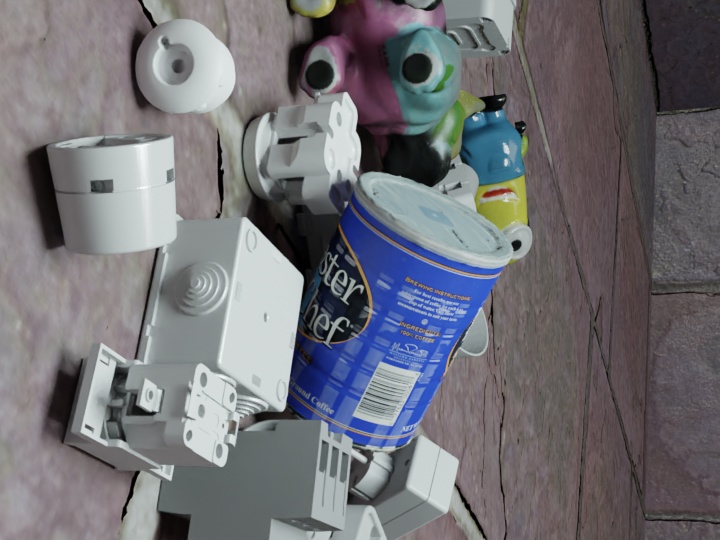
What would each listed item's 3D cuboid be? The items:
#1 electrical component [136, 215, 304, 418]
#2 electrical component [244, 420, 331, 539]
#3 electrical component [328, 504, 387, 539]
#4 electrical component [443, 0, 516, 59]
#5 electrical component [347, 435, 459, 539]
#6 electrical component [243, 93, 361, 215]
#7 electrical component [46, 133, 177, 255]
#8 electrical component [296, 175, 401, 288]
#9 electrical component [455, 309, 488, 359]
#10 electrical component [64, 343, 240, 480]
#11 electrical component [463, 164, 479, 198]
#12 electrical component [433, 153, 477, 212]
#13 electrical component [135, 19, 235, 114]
[{"bbox_3d":[-0.072,0.026,0.585,0.099,0.048,0.099,50,43,-59],"label":"electrical component"},{"bbox_3d":[-0.043,0.121,0.658,0.079,0.043,0.077,-68,148,-49],"label":"electrical component"},{"bbox_3d":[-0.015,0.197,0.700,0.053,0.059,0.095,-69,150,-46],"label":"electrical component"},{"bbox_3d":[0.066,-0.215,0.886,0.078,0.113,0.057,33,60,-65],"label":"electrical component"},{"bbox_3d":[0.014,0.151,0.775,0.076,0.083,0.047,35,44,-16],"label":"electrical component"},{"bbox_3d":[-0.037,-0.072,0.676,0.058,0.057,0.078,54,39,-56],"label":"electrical component"},{"bbox_3d":[-0.110,-0.035,0.484,0.055,0.055,0.047,-36,124,-66],"label":"electrical component"},{"bbox_3d":[0.000,0.000,0.753,0.063,0.079,0.121,-23,111,-45],"label":"electrical component"},{"bbox_3d":[0.061,0.031,0.903,0.099,0.064,0.099,-16,90,-71],"label":"electrical component"},{"bbox_3d":[-0.094,0.068,0.499,0.081,0.064,0.042,51,42,-58],"label":"electrical component"},{"bbox_3d":[0.084,-0.062,1.013,0.081,0.043,0.043,-67,148,-48],"label":"electrical component"},{"bbox_3d":[0.063,-0.062,0.896,0.089,0.056,0.050,-101,172,-48],"label":"electrical component"},{"bbox_3d":[-0.086,-0.104,0.569,0.062,0.048,0.048,-3,91,-76],"label":"electrical component"}]
